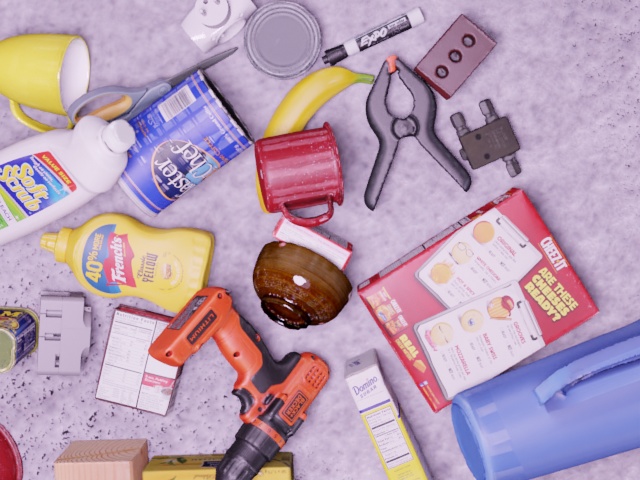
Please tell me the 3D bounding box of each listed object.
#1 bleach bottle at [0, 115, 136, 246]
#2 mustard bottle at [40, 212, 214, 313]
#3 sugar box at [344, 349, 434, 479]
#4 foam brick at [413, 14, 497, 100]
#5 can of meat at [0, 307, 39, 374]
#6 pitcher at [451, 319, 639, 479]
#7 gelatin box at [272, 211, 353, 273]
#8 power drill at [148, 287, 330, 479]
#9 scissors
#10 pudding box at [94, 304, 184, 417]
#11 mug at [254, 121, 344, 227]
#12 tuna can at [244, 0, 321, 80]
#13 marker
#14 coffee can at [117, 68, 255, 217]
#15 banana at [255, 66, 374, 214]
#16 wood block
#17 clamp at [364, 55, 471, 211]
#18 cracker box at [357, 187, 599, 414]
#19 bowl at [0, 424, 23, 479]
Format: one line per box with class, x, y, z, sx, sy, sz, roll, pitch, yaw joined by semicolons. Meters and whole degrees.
bleach bottle;-0.289;-0.075;1.133;0.251;0.068;0.102;-23;95;37
mustard bottle;-0.221;0.020;1.205;0.191;0.058;0.096;12;101;1
sugar box;0.079;0.216;1.197;0.048;0.093;0.176;-26;93;4
foam brick;0.147;-0.201;1.173;0.053;0.051;0.078;40;96;-2
can of meat;-0.378;0.112;1.206;0.102;0.084;0.057;4;101;2
pitcher;0.269;0.174;1.137;0.242;0.145;0.149;-18;103;-8
gelatin box;-0.008;0.001;1.188;0.089;0.073;0.030;28;96;-1
power drill;-0.097;0.158;1.166;0.187;0.057;0.184;48;64;-21
scissors;-0.184;-0.155;1.201;0.201;0.096;0.016;-19;52;-20
pudding box;-0.203;0.138;1.227;0.090;0.039;0.113;14;94;1
mug;-0.021;-0.064;1.138;0.081;0.093;0.117;-11;63;-7
tuna can;-0.041;-0.221;1.187;0.086;0.033;0.086;0;96;2
marker;0.058;-0.225;1.190;0.121;0.020;0.020;-25;94;4
coffee can;-0.157;-0.106;1.168;0.140;0.103;0.103;-36;94;5
banana;-0.023;-0.124;1.194;0.069;0.037;0.198;38;96;-1
wood block;-0.243;0.342;1.223;0.091;0.090;0.206;-2;96;3
clamp;0.087;-0.116;1.191;0.120;0.039;0.171;-20;89;-1
cracker box;0.172;0.065;1.189;0.214;0.072;0.164;-33;95;4
bowl;-0.433;0.276;1.241;0.162;0.055;0.162;0;96;2
